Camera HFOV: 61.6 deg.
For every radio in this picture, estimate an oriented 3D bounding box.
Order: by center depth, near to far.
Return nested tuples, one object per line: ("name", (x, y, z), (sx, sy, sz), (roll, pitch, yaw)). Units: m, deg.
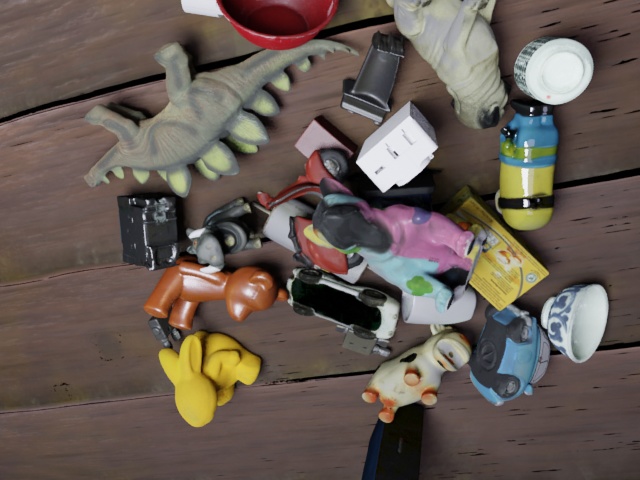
("radio", (0.115, 0.384, 0.896), (0.073, 0.230, 0.131), (19, 117, 7))

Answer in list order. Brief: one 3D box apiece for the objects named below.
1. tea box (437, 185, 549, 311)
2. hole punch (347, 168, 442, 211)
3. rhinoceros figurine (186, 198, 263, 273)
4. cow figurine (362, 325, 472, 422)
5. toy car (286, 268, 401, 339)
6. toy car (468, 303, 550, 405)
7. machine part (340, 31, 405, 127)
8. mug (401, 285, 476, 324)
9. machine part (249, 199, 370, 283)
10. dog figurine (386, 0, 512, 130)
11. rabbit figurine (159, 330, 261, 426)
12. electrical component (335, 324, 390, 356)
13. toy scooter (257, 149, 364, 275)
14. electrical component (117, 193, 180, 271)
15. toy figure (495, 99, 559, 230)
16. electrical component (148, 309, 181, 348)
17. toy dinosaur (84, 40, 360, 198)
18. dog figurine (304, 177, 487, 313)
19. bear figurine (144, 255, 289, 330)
("tea box", (0.248, 0.012, 0.814), (0.169, 0.068, 0.098), (43, 112, -9))
("hole punch", (0.112, -0.052, 0.786), (0.142, 0.116, 0.092), (-6, 114, 9))
("rhinoceros figurine", (-0.150, -0.010, 0.815), (0.112, 0.190, 0.073), (-15, 105, -4))
("cow figurine", (0.169, 0.209, 0.889), (0.085, 0.127, 0.195), (45, 126, -8))
("toy car", (0.033, 0.101, 0.872), (0.202, 0.056, 0.073), (17, 106, 27))
("toy car", (0.311, 0.178, 0.859), (0.103, 0.109, 0.161), (9, 103, -20))
("machine part", (0.075, -0.222, 0.746), (0.084, 0.039, 0.138), (30, 144, 2))
("mug", (0.191, 0.083, 0.851), (0.107, 0.081, 0.109), (8, 108, -6))
("machine part", (-0.002, -0.003, 0.848), (0.243, 0.079, 0.079), (28, 113, -3))
("dog figurine", (0.170, -0.246, 0.722), (0.173, 0.121, 0.190), (34, 147, 38))
("rabbit figurine", (-0.194, 0.234, 0.922), (0.122, 0.173, 0.162), (-27, 109, 22))
("electrical component", (0.076, 0.156, 0.916), (0.102, 0.045, 0.078), (14, 141, 7))
("toy scooter", (-0.015, -0.033, 0.768), (0.135, 0.075, 0.183), (-11, 93, -2))
("electrical component", (-0.282, -0.016, 0.867), (0.134, 0.058, 0.114), (8, 102, 48))
("toy figure", (0.289, -0.101, 0.750), (0.082, 0.089, 0.179), (4, 115, 13))
("electrical component", (-0.281, 0.148, 0.961), (0.021, 0.063, 0.094), (-16, 107, 15))
("toy dinosaur", (-0.174, -0.190, 0.797), (0.471, 0.105, 0.198), (-31, 109, 19))
("dog figurine", (0.091, -0.006, 0.696), (0.219, 0.191, 0.108), (25, 105, 21))
("bear figurine", (-0.162, 0.095, 0.879), (0.196, 0.120, 0.132), (15, 71, 19))
